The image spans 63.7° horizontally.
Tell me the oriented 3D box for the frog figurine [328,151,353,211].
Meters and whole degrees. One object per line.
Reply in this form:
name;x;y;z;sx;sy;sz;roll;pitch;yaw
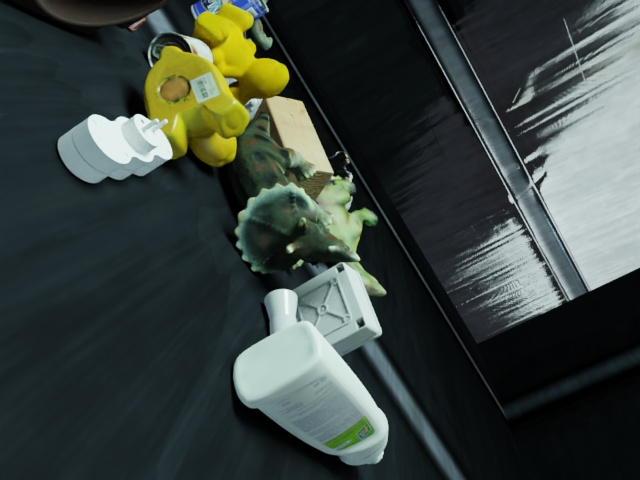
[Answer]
frog figurine;0.025;-0.127;1.302;0.140;0.123;0.155;59;-25;31

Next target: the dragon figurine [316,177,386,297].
dragon figurine;0.003;-0.053;1.053;0.413;0.121;0.244;53;21;8
